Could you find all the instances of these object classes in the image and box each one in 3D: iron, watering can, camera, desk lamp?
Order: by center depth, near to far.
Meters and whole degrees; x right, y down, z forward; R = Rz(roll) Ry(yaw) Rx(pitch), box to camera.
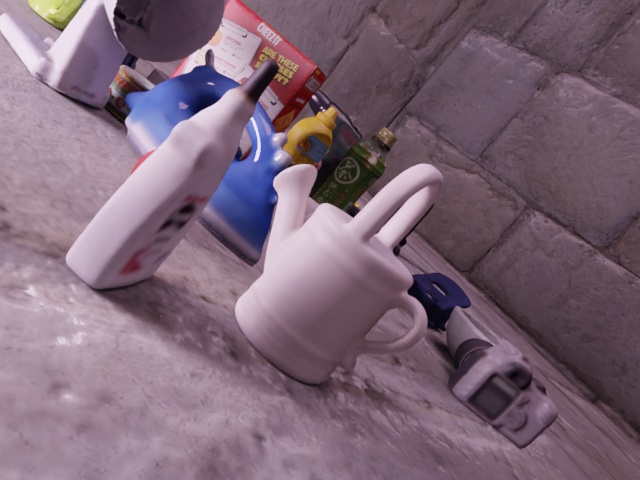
[{"bbox_3d":[0.022,0.009,0.468,0.173,0.194,0.101,41,9,-1],"label":"watering can"},{"bbox_3d":[-0.229,-0.256,0.634,0.202,0.213,0.118,46,10,27],"label":"desk lamp"},{"bbox_3d":[-0.106,-0.106,0.651,0.257,0.141,0.119,45,10,26],"label":"iron"},{"bbox_3d":[0.258,0.197,0.824,0.143,0.100,0.137,39,9,-9],"label":"camera"}]

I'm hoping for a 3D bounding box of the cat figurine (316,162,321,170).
[{"bbox_3d":[-0.045,-0.166,1.237,0.067,0.117,0.128,45,10,23],"label":"cat figurine"}]

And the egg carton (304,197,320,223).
[{"bbox_3d":[0.008,0.003,0.820,0.151,0.069,0.107,34,12,-37],"label":"egg carton"}]

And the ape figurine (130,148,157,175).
[{"bbox_3d":[-0.128,-0.066,0.534,0.076,0.092,0.078,46,11,31],"label":"ape figurine"}]

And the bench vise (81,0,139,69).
[{"bbox_3d":[-0.278,-0.351,0.850,0.122,0.219,0.207,35,11,-29],"label":"bench vise"}]

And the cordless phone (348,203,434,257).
[{"bbox_3d":[0.110,-0.041,1.073,0.147,0.185,0.094,41,9,0],"label":"cordless phone"}]

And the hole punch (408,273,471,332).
[{"bbox_3d":[0.222,0.111,1.105,0.101,0.091,0.108,30,14,-50],"label":"hole punch"}]

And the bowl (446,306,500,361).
[{"bbox_3d":[0.270,0.193,0.971,0.168,0.074,0.167,40,9,-8],"label":"bowl"}]

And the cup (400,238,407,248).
[{"bbox_3d":[0.114,0.001,1.170,0.118,0.095,0.091,35,11,-31],"label":"cup"}]

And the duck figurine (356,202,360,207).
[{"bbox_3d":[0.049,-0.093,1.372,0.105,0.086,0.077,38,10,-18],"label":"duck figurine"}]

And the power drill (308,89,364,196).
[{"bbox_3d":[0.004,-0.201,1.311,0.230,0.208,0.075,40,9,-6],"label":"power drill"}]

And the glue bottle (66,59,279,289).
[{"bbox_3d":[-0.084,-0.044,0.361,0.037,0.173,0.078,41,9,3],"label":"glue bottle"}]
